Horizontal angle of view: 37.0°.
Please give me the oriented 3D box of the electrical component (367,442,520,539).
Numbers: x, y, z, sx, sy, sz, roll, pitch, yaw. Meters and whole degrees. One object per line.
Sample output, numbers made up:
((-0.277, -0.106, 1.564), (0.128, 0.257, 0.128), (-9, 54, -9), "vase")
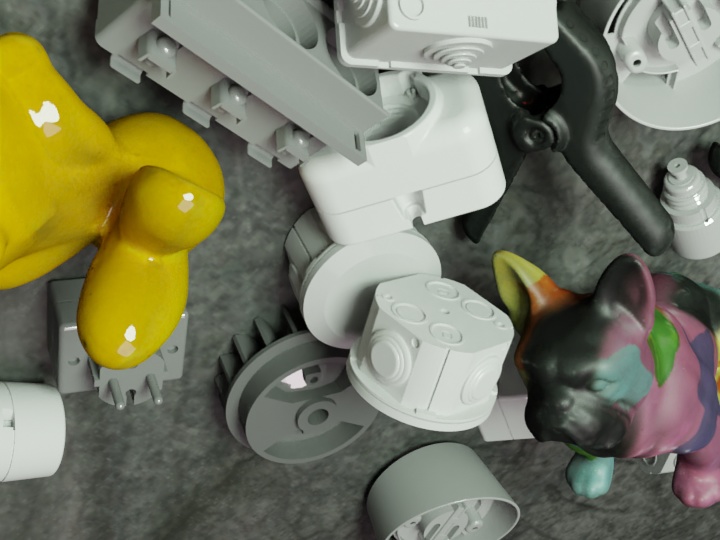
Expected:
((0.056, 0.171, 0.760), (0.099, 0.064, 0.099), (-14, 132, -16), "electrical component")

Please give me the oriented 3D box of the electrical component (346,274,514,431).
((0.037, 0.042, 0.557), (0.080, 0.080, 0.051), (1, 121, -28), "electrical component")

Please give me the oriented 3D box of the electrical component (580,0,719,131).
((0.166, -0.129, 0.557), (0.099, 0.064, 0.099), (-10, 141, -9), "electrical component")

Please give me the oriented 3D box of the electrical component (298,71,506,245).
((0.019, -0.059, 0.540), (0.095, 0.053, 0.059), (-16, 134, 9), "electrical component")

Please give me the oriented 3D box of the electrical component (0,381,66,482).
((-0.187, 0.086, 0.571), (0.047, 0.055, 0.055), (4, 126, -34), "electrical component")

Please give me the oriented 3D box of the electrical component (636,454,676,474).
((0.231, 0.110, 0.787), (0.051, 0.080, 0.080), (-4, 129, -18), "electrical component")

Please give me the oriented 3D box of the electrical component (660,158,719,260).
((0.208, -0.040, 0.674), (0.040, 0.040, 0.078), (-34, 134, 3), "electrical component")

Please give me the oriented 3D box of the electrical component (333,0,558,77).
((0.037, -0.135, 0.469), (0.100, 0.048, 0.099), (-1, 84, -26), "electrical component")

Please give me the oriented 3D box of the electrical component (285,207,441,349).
((0.000, 0.000, 0.595), (0.080, 0.051, 0.080), (-14, 132, -16), "electrical component")

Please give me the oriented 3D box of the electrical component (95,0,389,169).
((-0.051, -0.098, 0.476), (0.063, 0.078, 0.121), (-29, 139, 30), "electrical component")

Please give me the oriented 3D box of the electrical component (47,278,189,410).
((-0.121, 0.043, 0.552), (0.066, 0.076, 0.047), (-6, 129, -23), "electrical component")

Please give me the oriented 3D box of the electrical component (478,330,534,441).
((0.076, 0.071, 0.690), (0.077, 0.065, 0.047), (-7, 137, 18), "electrical component")
